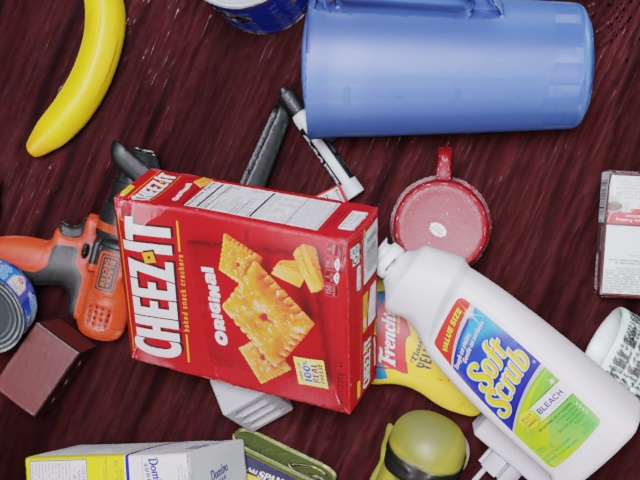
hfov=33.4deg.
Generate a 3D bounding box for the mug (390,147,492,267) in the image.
[{"bbox_3d":[0.108,-0.024,0.943,0.093,0.081,0.117,6,93,6],"label":"mug"}]

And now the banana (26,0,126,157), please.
[{"bbox_3d":[-0.222,-0.168,1.001,0.070,0.037,0.198,15,93,20],"label":"banana"}]

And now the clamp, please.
[{"bbox_3d":[-0.081,-0.017,0.976,0.164,0.036,0.210,-21,102,-10],"label":"clamp"}]

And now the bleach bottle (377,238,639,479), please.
[{"bbox_3d":[0.139,0.093,0.888,0.251,0.068,0.103,39,119,1],"label":"bleach bottle"}]

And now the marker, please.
[{"bbox_3d":[-0.001,-0.091,0.985,0.020,0.020,0.121,-35,88,6],"label":"marker"}]

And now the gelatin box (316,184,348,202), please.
[{"bbox_3d":[-0.006,0.001,0.966,0.089,0.030,0.073,-27,92,-20],"label":"gelatin box"}]

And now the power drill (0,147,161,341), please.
[{"bbox_3d":[-0.249,-0.013,0.996,0.187,0.057,0.184,15,94,6],"label":"power drill"}]

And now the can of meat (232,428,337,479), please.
[{"bbox_3d":[-0.048,0.235,0.983,0.102,0.057,0.084,24,97,6],"label":"can of meat"}]

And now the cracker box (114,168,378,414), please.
[{"bbox_3d":[-0.061,0.041,0.892,0.214,0.072,0.164,11,119,21],"label":"cracker box"}]

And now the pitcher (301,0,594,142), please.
[{"bbox_3d":[0.105,-0.158,0.912,0.243,0.149,0.145,1,89,3],"label":"pitcher"}]

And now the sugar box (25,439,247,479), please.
[{"bbox_3d":[-0.163,0.206,0.948,0.176,0.093,0.048,-5,86,28],"label":"sugar box"}]

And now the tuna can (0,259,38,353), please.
[{"bbox_3d":[-0.301,0.058,0.965,0.086,0.033,0.086,5,117,10],"label":"tuna can"}]

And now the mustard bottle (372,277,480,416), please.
[{"bbox_3d":[0.065,0.086,0.964,0.191,0.058,0.096,17,96,6],"label":"mustard bottle"}]

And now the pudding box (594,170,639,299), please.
[{"bbox_3d":[0.294,-0.004,0.945,0.090,0.039,0.113,4,94,6],"label":"pudding box"}]

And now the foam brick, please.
[{"bbox_3d":[-0.258,0.119,1.004,0.051,0.053,0.078,36,96,4],"label":"foam brick"}]

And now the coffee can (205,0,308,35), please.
[{"bbox_3d":[-0.060,-0.240,0.926,0.103,0.140,0.103,0,92,6],"label":"coffee can"}]
